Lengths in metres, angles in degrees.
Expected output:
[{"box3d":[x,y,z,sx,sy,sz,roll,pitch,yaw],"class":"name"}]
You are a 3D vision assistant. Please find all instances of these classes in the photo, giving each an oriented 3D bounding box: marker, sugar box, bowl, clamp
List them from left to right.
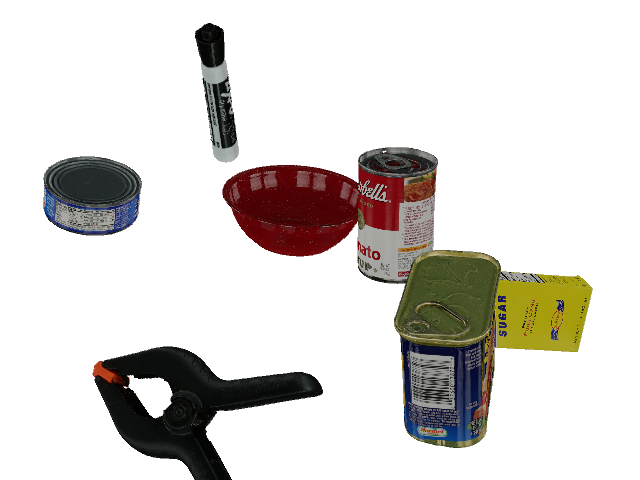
[{"box3d":[-0.090,0.134,0.751,0.172,0.120,0.039,12,-17,25],"class":"clamp"},{"box3d":[-0.070,-0.100,0.734,0.020,0.020,0.121,0,-37,2],"class":"marker"},{"box3d":[-0.028,-0.027,1.166,0.162,0.055,0.162,4,27,-2],"class":"bowl"},{"box3d":[0.244,0.088,1.337,0.176,0.093,0.048,3,19,-14],"class":"sugar box"}]

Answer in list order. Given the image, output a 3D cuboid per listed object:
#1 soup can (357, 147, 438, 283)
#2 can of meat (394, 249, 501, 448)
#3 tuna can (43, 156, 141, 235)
[{"box3d":[0.066,-0.022,0.924,0.068,0.102,0.068,0,24,0],"class":"soup can"},{"box3d":[0.082,0.068,0.674,0.057,0.084,0.102,3,30,13],"class":"can of meat"},{"box3d":[-0.204,-0.040,0.954,0.086,0.034,0.086,8,32,-5],"class":"tuna can"}]
